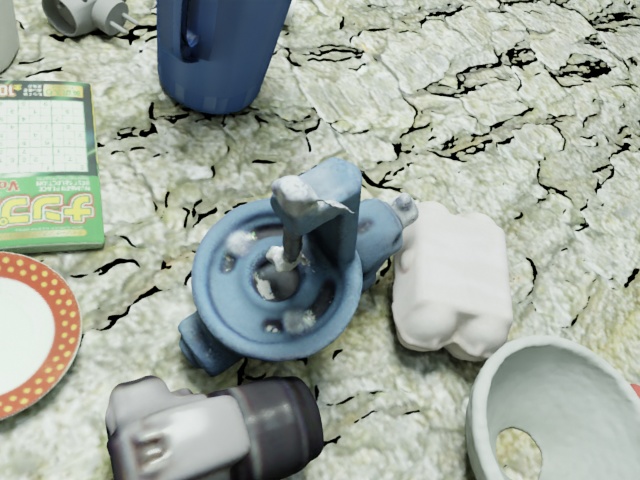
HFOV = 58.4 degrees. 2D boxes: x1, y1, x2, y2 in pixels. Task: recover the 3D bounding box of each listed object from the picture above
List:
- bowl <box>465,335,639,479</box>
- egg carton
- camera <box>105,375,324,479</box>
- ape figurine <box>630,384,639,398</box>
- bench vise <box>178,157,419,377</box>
[{"bbox_3d":[0.182,0.167,0.463,0.168,0.074,0.167,9,57,-14],"label":"bowl"},{"bbox_3d":[0.117,0.035,0.524,0.107,0.069,0.150,13,57,-12],"label":"egg carton"},{"bbox_3d":[-0.061,0.149,0.373,0.137,0.100,0.143,-12,64,-25],"label":"camera"},{"bbox_3d":[0.285,0.160,0.493,0.076,0.092,0.078,12,57,-12],"label":"ape figurine"},{"bbox_3d":[-0.006,-0.006,0.414,0.121,0.219,0.208,37,55,5],"label":"bench vise"}]
